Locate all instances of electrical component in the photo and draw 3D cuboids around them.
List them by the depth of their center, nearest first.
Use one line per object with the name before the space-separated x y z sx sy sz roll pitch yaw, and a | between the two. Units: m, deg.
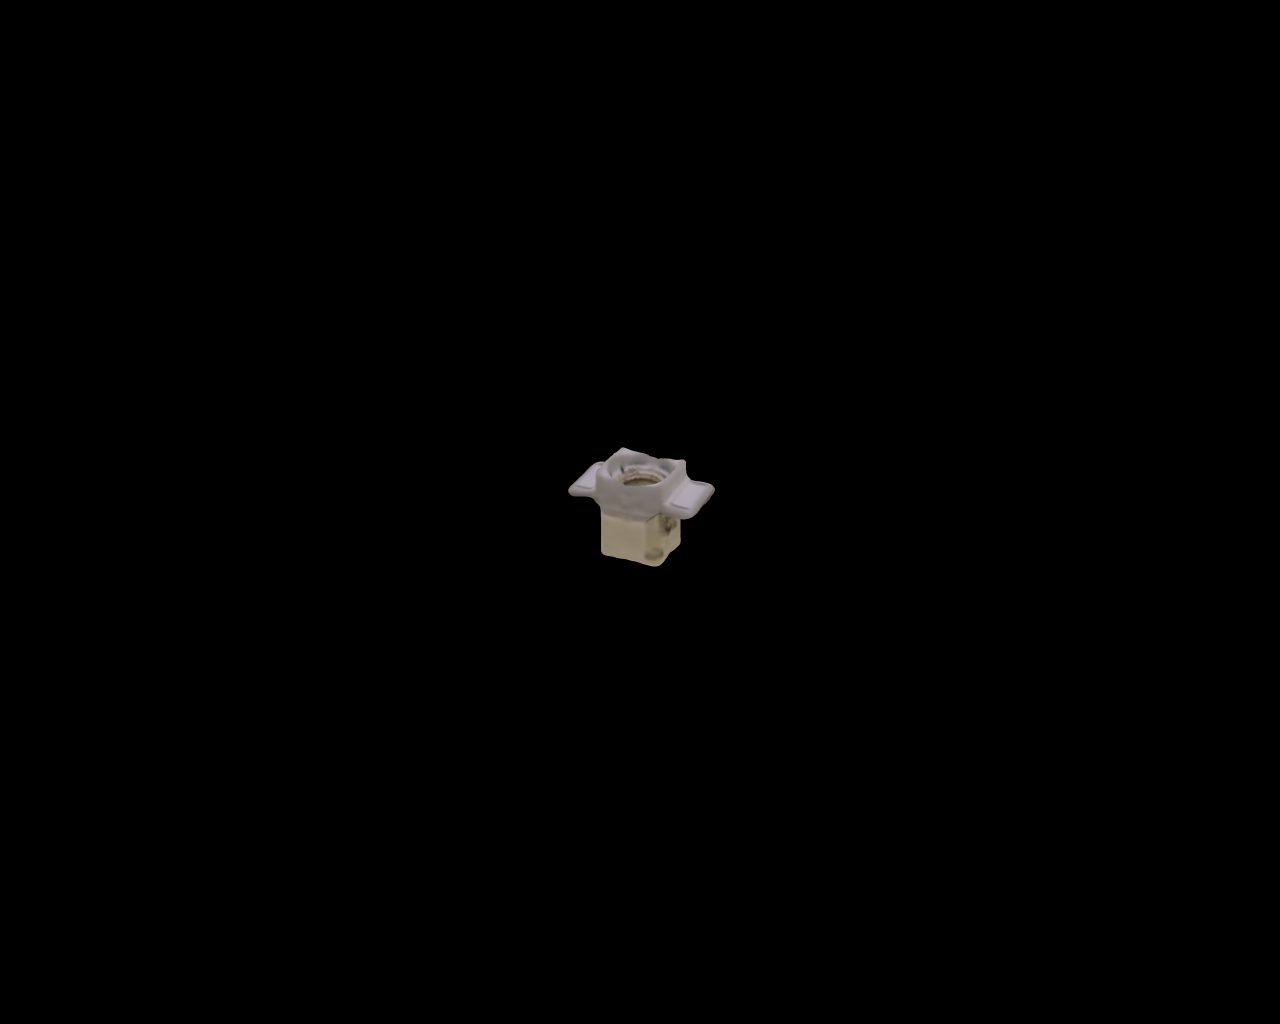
electrical component | 0.001 -0.003 0.650 0.081 0.063 0.042 13 32 22
